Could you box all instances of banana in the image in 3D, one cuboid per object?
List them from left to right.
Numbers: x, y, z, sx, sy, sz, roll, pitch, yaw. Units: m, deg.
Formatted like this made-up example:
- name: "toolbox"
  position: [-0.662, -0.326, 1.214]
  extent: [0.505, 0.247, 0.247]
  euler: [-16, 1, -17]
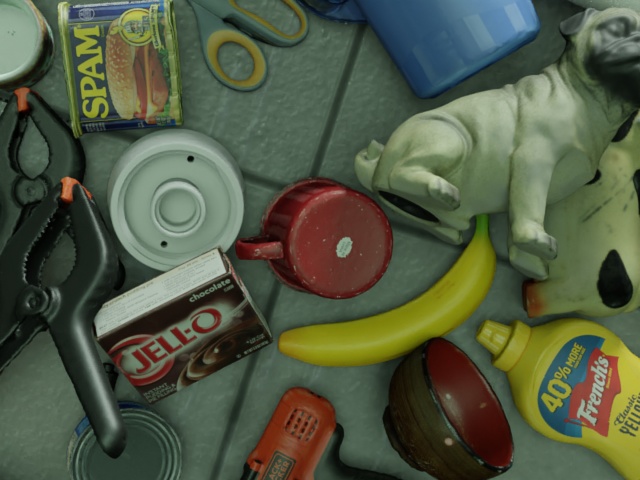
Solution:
- name: "banana"
  position: [0.065, 0.055, 0.836]
  extent: [0.198, 0.037, 0.070]
  euler: [-32, 73, -2]

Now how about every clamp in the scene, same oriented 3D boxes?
- name: "clamp"
  position: [-0.229, -0.029, 0.831]
  extent: [0.120, 0.039, 0.171]
  euler: [-15, 86, -6]
- name: "clamp"
  position: [-0.206, 0.055, 0.767]
  extent: [0.165, 0.036, 0.210]
  euler: [-5, 65, 14]

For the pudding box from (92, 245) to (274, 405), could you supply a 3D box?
- name: "pudding box"
  position: [-0.104, 0.066, 0.807]
  extent: [0.113, 0.090, 0.039]
  euler: [-29, 45, -1]

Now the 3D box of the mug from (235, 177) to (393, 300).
- name: "mug"
  position: [-0.005, 0.001, 0.800]
  extent: [0.117, 0.081, 0.093]
  euler: [-4, 96, -13]

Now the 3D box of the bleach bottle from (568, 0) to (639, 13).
- name: "bleach bottle"
  position: [0.290, -0.184, 0.809]
  extent: [0.250, 0.068, 0.102]
  euler: [23, 91, -15]

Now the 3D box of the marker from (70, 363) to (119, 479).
- name: "marker"
  position: [-0.180, 0.156, 0.839]
  extent: [0.020, 0.020, 0.121]
  euler: [13, 89, -1]

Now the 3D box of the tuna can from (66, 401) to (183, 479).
- name: "tuna can"
  position: [-0.151, 0.168, 0.820]
  extent: [0.086, 0.034, 0.086]
  euler: [-1, 94, -19]

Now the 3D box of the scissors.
- name: "scissors"
  position: [-0.109, -0.184, 0.844]
  extent: [0.201, 0.016, 0.096]
  euler: [19, 89, 0]

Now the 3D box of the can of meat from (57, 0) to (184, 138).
- name: "can of meat"
  position: [-0.150, -0.133, 0.817]
  extent: [0.084, 0.057, 0.102]
  euler: [-5, 104, -4]

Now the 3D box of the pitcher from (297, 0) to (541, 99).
- name: "pitcher"
  position: [0.053, -0.228, 0.800]
  extent: [0.144, 0.149, 0.243]
  euler: [-31, 93, -17]

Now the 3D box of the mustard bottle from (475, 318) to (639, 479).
- name: "mustard bottle"
  position: [0.207, 0.115, 0.825]
  extent: [0.191, 0.058, 0.096]
  euler: [29, 90, 0]

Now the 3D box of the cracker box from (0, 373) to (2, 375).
- name: "cracker box"
  position: [-0.370, 0.143, 0.812]
  extent: [0.164, 0.072, 0.213]
  euler: [33, 88, -2]

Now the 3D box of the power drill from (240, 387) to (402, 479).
- name: "power drill"
  position: [0.015, 0.231, 0.822]
  extent: [0.187, 0.057, 0.184]
  euler: [27, 89, -1]
